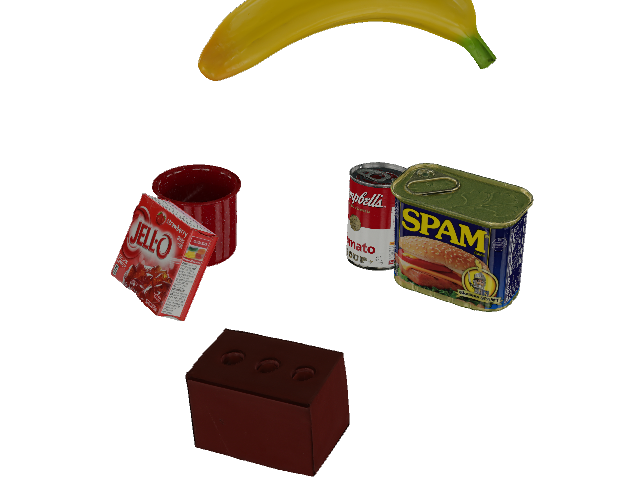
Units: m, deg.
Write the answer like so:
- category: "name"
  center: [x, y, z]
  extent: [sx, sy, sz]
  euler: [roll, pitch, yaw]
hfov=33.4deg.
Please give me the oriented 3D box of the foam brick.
- category: "foam brick"
  center: [-0.029, 0.091, 0.605]
  extent: [0.078, 0.051, 0.053]
  euler: [9, 30, 21]

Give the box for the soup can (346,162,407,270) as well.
- category: "soup can"
  center: [0.063, -0.027, 1.168]
  extent: [0.068, 0.102, 0.068]
  euler: [2, 25, -1]

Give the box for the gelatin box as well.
- category: "gelatin box"
  center: [-0.124, 0.012, 0.839]
  extent: [0.030, 0.073, 0.089]
  euler: [17, 11, -40]

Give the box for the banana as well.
- category: "banana"
  center: [0.018, -0.137, 0.648]
  extent: [0.197, 0.069, 0.037]
  euler: [-7, -15, -20]

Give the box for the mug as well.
- category: "mug"
  center: [-0.141, -0.022, 1.132]
  extent: [0.117, 0.081, 0.093]
  euler: [-11, 32, -21]

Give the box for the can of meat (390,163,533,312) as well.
- category: "can of meat"
  center: [0.103, -0.001, 0.801]
  extent: [0.102, 0.084, 0.057]
  euler: [18, 38, 27]
